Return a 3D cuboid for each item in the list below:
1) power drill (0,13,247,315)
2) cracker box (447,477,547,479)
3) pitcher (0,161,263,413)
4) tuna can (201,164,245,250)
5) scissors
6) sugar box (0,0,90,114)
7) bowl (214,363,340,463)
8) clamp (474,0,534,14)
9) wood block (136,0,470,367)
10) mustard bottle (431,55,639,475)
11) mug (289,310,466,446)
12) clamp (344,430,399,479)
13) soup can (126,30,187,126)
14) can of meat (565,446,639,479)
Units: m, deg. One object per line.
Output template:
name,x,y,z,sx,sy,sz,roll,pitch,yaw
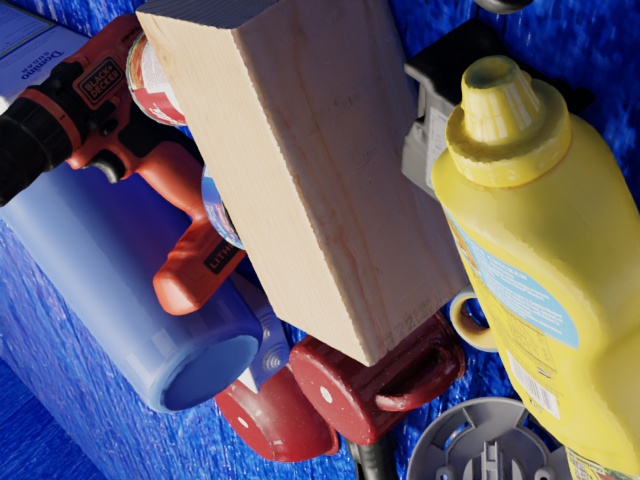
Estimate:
power drill,-0.134,-0.038,0.740,0.057,0.184,0.187,-4,130,55
cracker box,0.153,0.244,0.736,0.164,0.072,0.214,41,155,23
pitcher,-0.154,0.024,0.879,0.243,0.145,0.149,50,-159,25
tuna can,-0.028,-0.033,0.646,0.034,0.086,0.086,14,137,59
scissors,0.132,0.050,0.552,0.096,0.016,0.202,53,159,-9
sugar box,-0.263,-0.151,0.914,0.176,0.093,0.048,31,151,42
bowl,-0.055,0.161,1.035,0.162,0.055,0.162,41,155,23
clamp,-0.003,-0.186,0.428,0.210,0.036,0.164,31,150,41
wood block,-0.001,-0.047,0.566,0.091,0.090,0.206,24,145,49
mustard bottle,0.087,0.007,0.403,0.096,0.058,0.191,49,172,46
mug,0.041,0.082,0.690,0.117,0.081,0.093,17,140,55
clamp,0.038,0.159,0.840,0.120,0.039,0.171,-155,52,-74
soup can,-0.066,-0.102,0.637,0.102,0.068,0.068,10,133,59
can of meat,0.173,0.126,0.534,0.102,0.057,0.084,26,144,47
